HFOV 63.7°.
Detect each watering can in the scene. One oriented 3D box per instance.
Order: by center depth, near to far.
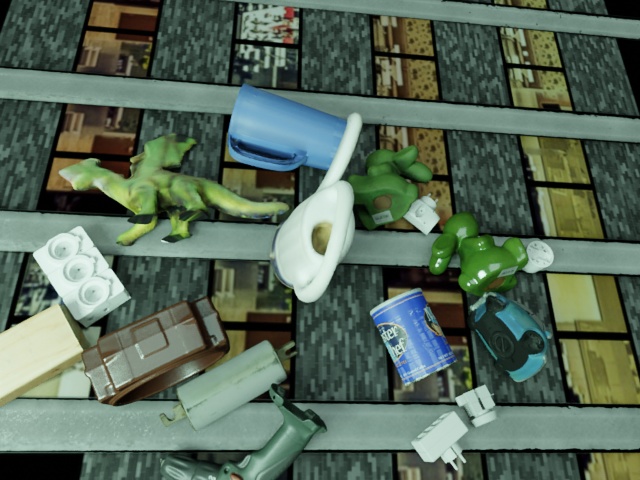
[{"bbox_3d":[0.003,-0.047,0.929,0.103,0.221,0.355,22,62,-19],"label":"watering can"}]

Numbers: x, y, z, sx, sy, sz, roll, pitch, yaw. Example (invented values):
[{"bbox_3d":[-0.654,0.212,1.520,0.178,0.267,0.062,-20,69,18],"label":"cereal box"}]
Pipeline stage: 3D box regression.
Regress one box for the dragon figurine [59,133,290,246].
[{"bbox_3d":[-0.278,-0.119,0.989,0.411,0.119,0.248,-7,59,-11],"label":"dragon figurine"}]
